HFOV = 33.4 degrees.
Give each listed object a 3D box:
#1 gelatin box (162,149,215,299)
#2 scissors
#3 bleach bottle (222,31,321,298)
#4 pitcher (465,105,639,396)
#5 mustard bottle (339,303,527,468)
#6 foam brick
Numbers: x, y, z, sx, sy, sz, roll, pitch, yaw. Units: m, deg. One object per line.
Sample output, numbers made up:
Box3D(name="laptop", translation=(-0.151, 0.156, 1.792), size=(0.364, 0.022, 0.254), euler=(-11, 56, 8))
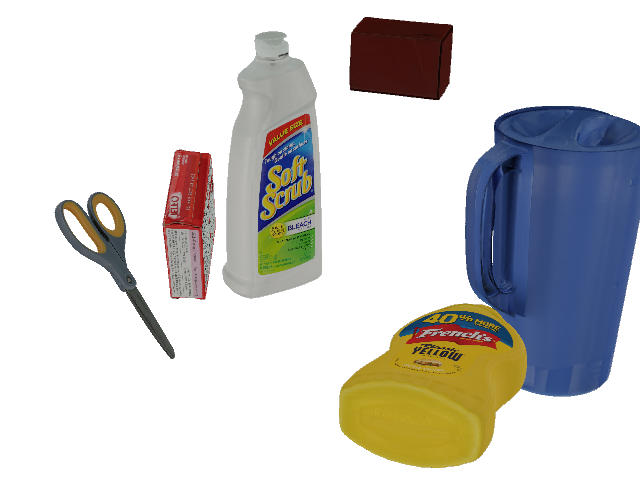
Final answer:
Box3D(name="gelatin box", translation=(-0.097, -0.011, 0.792), size=(0.030, 0.073, 0.089), euler=(3, -39, 0))
Box3D(name="scissors", translation=(-0.207, 0.028, 1.152), size=(0.016, 0.201, 0.096), euler=(-28, 21, 32))
Box3D(name="bleach bottle", translation=(-0.050, -0.074, 1.033), size=(0.102, 0.251, 0.068), euler=(-15, 29, -26))
Box3D(name="pitcher", translation=(0.203, 0.012, 0.933), size=(0.149, 0.243, 0.145), euler=(5, 23, 11))
Box3D(name="mustard bottle", translation=(0.091, 0.088, 0.739), size=(0.096, 0.058, 0.191), euler=(6, 18, 23))
Box3D(name="foam brick", translation=(0.067, -0.152, 0.888), size=(0.078, 0.051, 0.053), euler=(9, 28, 15))
